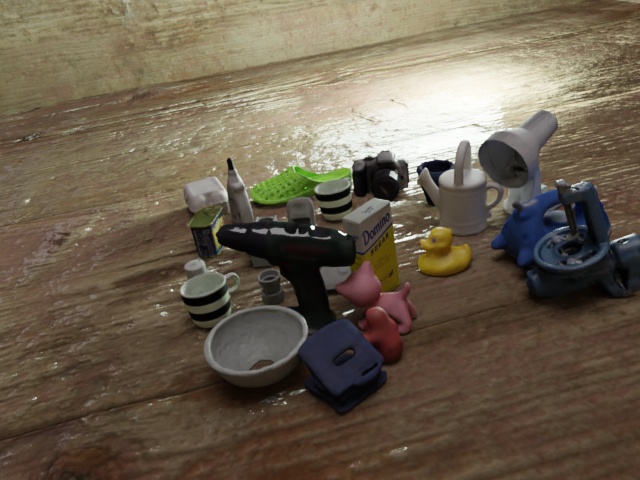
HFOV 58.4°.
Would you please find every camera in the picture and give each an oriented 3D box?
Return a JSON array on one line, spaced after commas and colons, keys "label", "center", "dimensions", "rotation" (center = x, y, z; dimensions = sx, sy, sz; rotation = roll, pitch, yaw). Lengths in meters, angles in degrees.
[{"label": "camera", "center": [0.146, -0.156, 1.411], "dimensions": [0.143, 0.101, 0.137], "rotation": [-3, 30, 11]}]

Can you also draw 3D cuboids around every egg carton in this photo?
[{"label": "egg carton", "center": [-0.294, -0.109, 1.483], "dimensions": [0.107, 0.069, 0.150], "rotation": [-19, 31, -17]}]

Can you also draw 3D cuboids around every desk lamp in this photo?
[{"label": "desk lamp", "center": [0.436, -0.155, 1.214], "dimensions": [0.204, 0.214, 0.117], "rotation": [-28, 35, -30]}]

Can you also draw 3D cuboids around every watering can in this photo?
[{"label": "watering can", "center": [0.292, -0.115, 1.203], "dimensions": [0.172, 0.194, 0.101], "rotation": [-5, 30, 8]}]

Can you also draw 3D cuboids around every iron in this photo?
[{"label": "iron", "center": [0.456, -0.042, 1.084], "dimensions": [0.259, 0.142, 0.118], "rotation": [-19, 31, -17]}]

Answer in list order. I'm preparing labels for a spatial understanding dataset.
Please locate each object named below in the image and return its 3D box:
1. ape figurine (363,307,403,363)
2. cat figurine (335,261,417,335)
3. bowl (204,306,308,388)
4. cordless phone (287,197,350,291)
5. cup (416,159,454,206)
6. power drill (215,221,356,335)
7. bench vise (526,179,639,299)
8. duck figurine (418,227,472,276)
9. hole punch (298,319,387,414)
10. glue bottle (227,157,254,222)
[{"label": "ape figurine", "center": [0.094, 0.144, 0.909], "dimensions": [0.078, 0.092, 0.076], "rotation": [-22, 32, -22]}, {"label": "cat figurine", "center": [0.095, 0.093, 0.972], "dimensions": [0.127, 0.118, 0.067], "rotation": [1, 31, 18]}, {"label": "bowl", "center": [-0.096, 0.181, 0.915], "dimensions": [0.167, 0.075, 0.167], "rotation": [-7, 30, 4]}, {"label": "cordless phone", "center": [0.010, 0.004, 1.083], "dimensions": [0.147, 0.185, 0.094], "rotation": [-7, 30, 4]}, {"label": "cup", "center": [0.284, -0.127, 1.328], "dimensions": [0.117, 0.095, 0.092], "rotation": [12, 36, 32]}, {"label": "power drill", "center": [-0.048, 0.060, 0.977], "dimensions": [0.229, 0.209, 0.075], "rotation": [-5, 30, 7]}, {"label": "bench vise", "center": [0.449, -0.010, 0.951], "dimensions": [0.207, 0.220, 0.121], "rotation": [-15, 30, -10]}, {"label": "duck figurine", "center": [0.238, 0.015, 1.101], "dimensions": [0.104, 0.086, 0.077], "rotation": [-8, 30, 3]}, {"label": "hole punch", "center": [0.036, 0.184, 0.856], "dimensions": [0.109, 0.091, 0.100], "rotation": [-29, 35, -31]}, {"label": "glue bottle", "center": [-0.196, -0.114, 1.358], "dimensions": [0.037, 0.173, 0.077], "rotation": [-24, 33, -24]}]
